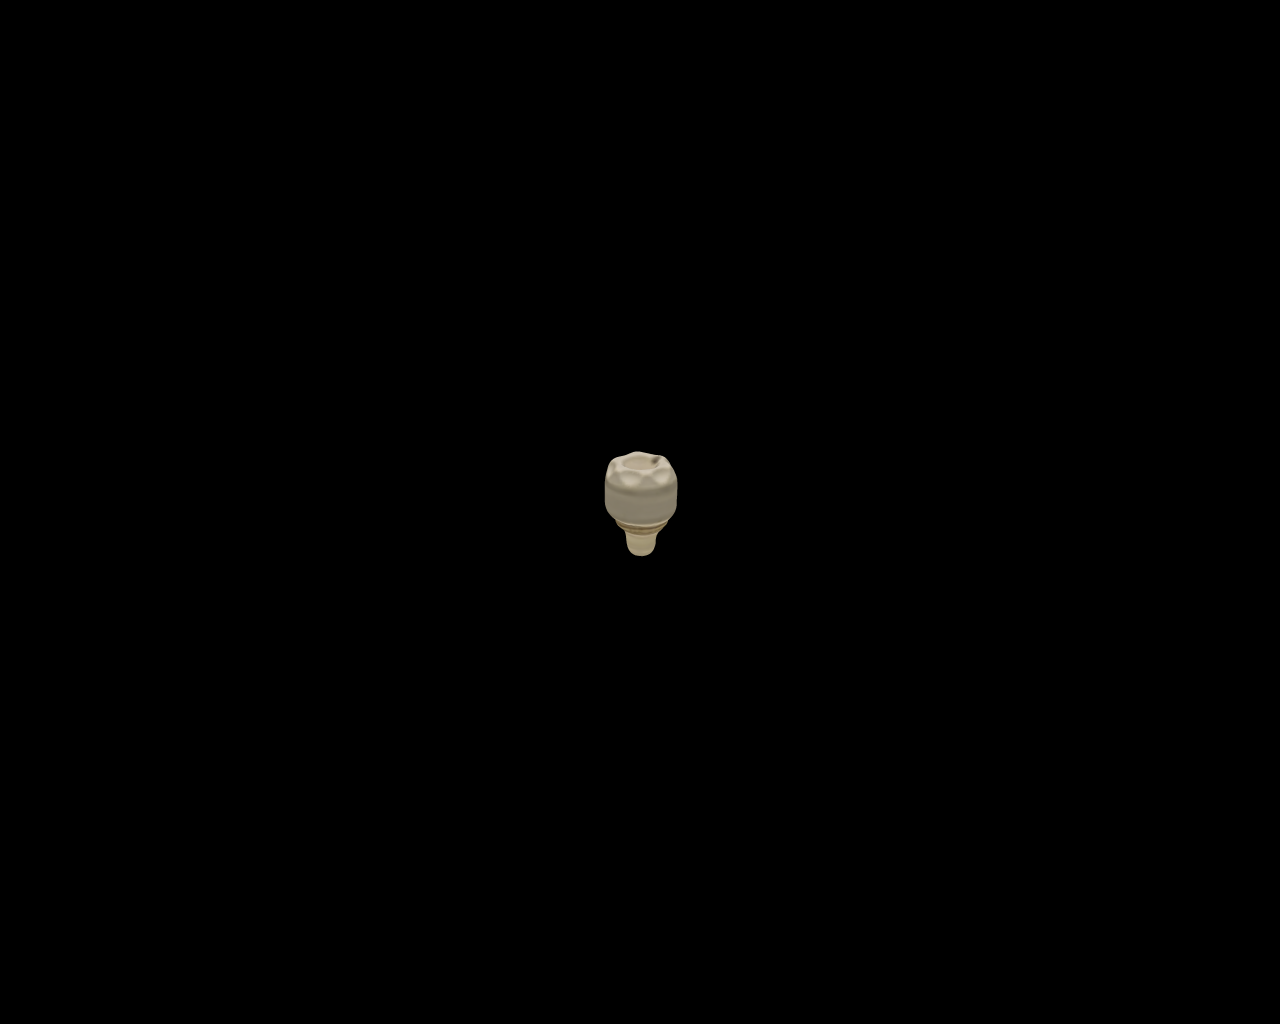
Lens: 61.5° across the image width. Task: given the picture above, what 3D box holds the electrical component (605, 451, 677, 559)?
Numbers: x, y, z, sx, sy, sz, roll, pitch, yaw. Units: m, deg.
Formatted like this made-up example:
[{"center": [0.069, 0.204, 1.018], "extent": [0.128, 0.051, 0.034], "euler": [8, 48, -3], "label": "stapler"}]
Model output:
[{"center": [0.001, -0.003, 0.650], "extent": [0.043, 0.062, 0.043], "euler": [0, 24, 0], "label": "electrical component"}]
